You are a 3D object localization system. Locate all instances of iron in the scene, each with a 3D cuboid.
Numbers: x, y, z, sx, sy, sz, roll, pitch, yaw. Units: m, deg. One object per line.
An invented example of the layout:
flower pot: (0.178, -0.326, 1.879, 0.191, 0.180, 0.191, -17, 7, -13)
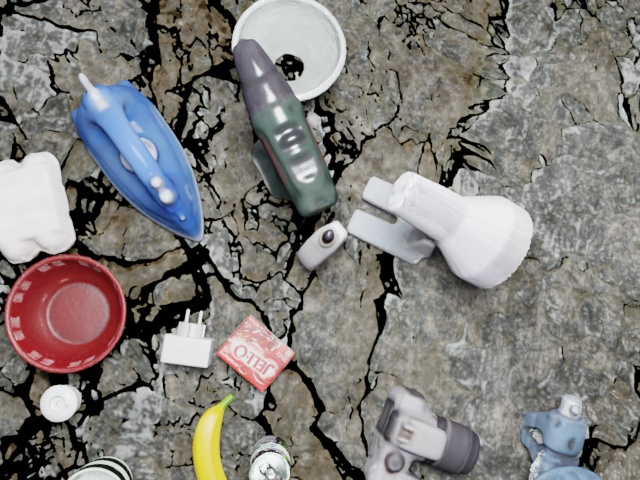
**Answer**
iron: (-0.246, -0.112, 0.795, 0.119, 0.141, 0.258, -36, 87, -8)

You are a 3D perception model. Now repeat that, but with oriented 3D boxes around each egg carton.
egg carton: (-0.409, -0.046, 0.810, 0.107, 0.069, 0.150, -16, 84, -6)

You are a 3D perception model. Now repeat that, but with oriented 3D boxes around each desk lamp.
desk lamp: (0.153, -0.020, 0.779, 0.203, 0.213, 0.118, 24, 82, -1)

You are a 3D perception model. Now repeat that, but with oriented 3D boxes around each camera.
camera: (0.146, 0.293, 0.796, 0.137, 0.100, 0.143, 21, 82, -1)

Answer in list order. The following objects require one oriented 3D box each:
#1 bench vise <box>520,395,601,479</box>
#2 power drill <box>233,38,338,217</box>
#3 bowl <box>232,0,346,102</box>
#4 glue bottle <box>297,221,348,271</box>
bench vise: (0.321, 0.318, 0.746, 0.121, 0.219, 0.207, -9, 84, -5)
power drill: (-0.053, -0.132, 0.779, 0.075, 0.208, 0.229, -28, 86, -7)
bowl: (-0.047, -0.277, 0.865, 0.167, 0.074, 0.167, 1, 83, -4)
glue bottle: (0.007, 0.003, 0.784, 0.078, 0.173, 0.037, -41, 87, -8)
